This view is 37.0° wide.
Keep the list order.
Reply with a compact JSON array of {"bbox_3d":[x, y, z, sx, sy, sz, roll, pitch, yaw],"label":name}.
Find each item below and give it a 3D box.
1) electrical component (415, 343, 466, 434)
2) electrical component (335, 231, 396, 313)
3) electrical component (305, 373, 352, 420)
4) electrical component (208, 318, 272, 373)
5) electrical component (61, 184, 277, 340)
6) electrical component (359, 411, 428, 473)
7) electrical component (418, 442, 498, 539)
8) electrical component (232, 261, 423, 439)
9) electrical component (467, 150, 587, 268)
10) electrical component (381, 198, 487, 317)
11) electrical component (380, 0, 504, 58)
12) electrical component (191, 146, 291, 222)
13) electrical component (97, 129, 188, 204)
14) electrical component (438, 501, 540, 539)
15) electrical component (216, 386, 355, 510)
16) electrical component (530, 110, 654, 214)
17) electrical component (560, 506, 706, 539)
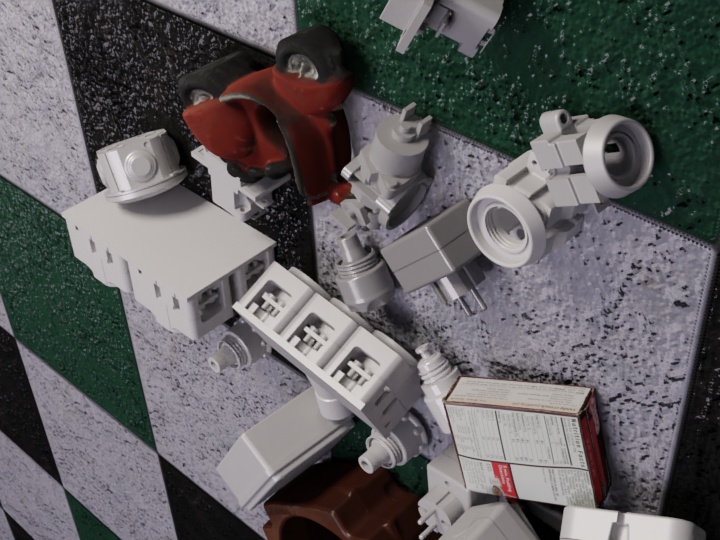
[{"bbox_3d":[0.069,0.095,0.864,0.040,0.040,0.078,-20,103,56],"label":"electrical component"},{"bbox_3d":[0.000,0.000,0.865,0.043,0.043,0.062,0,117,51],"label":"electrical component"},{"bbox_3d":[-0.026,0.106,0.993,0.044,0.044,0.065,24,140,38],"label":"electrical component"},{"bbox_3d":[-0.122,0.078,1.068,0.048,0.062,0.048,32,140,31],"label":"electrical component"},{"bbox_3d":[-0.179,-0.017,1.017,0.186,0.105,0.060,30,139,33],"label":"electrical component"},{"bbox_3d":[0.026,0.155,0.949,0.048,0.062,0.048,32,140,31],"label":"electrical component"},{"bbox_3d":[0.076,0.198,0.912,0.047,0.077,0.065,26,137,36],"label":"electrical component"},{"bbox_3d":[-0.023,0.064,0.912,0.150,0.061,0.089,36,170,27],"label":"electrical component"},{"bbox_3d":[0.106,-0.037,0.688,0.058,0.057,0.078,36,142,27],"label":"electrical component"},{"bbox_3d":[0.066,-0.001,0.779,0.076,0.047,0.066,58,147,-3],"label":"electrical component"},{"bbox_3d":[0.053,-0.162,0.633,0.064,0.081,0.042,25,146,-7],"label":"electrical component"},{"bbox_3d":[-0.102,-0.080,0.925,0.081,0.042,0.063,36,144,27],"label":"electrical component"},{"bbox_3d":[-0.206,-0.097,1.007,0.080,0.080,0.051,3,115,50],"label":"electrical component"},{"bbox_3d":[0.117,0.236,0.856,0.096,0.061,0.062,52,151,-2],"label":"electrical component"},{"bbox_3d":[-0.073,0.170,1.045,0.056,0.109,0.108,51,147,10],"label":"electrical component"},{"bbox_3d":[0.139,-0.066,0.634,0.055,0.048,0.066,2,121,59],"label":"electrical component"},{"bbox_3d":[0.190,0.205,0.759,0.095,0.059,0.054,-1,157,34],"label":"electrical component"}]
